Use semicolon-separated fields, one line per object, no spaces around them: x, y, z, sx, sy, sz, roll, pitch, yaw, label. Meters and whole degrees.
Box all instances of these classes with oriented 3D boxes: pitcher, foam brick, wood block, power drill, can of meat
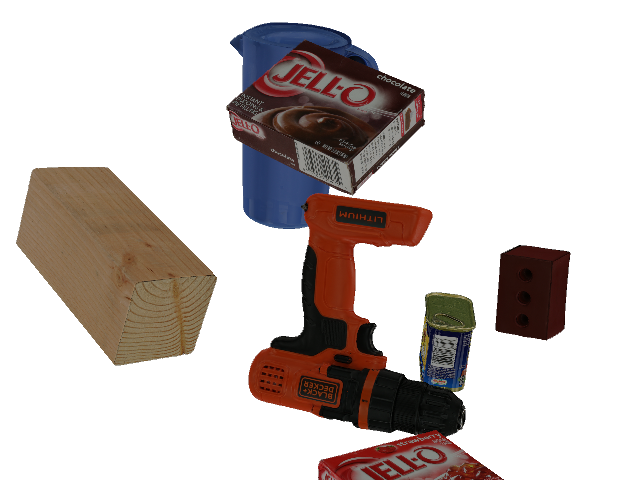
-0.027;-0.141;1.324;0.144;0.243;0.149;-10;28;-29;pitcher
0.199;0.048;1.000;0.053;0.078;0.051;8;15;30;foam brick
-0.199;0.018;1.019;0.090;0.091;0.206;-4;34;-43;wood block
0.040;0.061;0.881;0.184;0.187;0.057;10;-2;15;power drill
0.148;0.120;1.262;0.057;0.084;0.102;7;19;2;can of meat

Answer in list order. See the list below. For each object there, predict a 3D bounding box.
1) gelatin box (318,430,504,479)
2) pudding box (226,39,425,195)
0.053;0.143;0.604;0.089;0.030;0.073;-6;22;-33;gelatin box
0.004;-0.090;0.761;0.114;0.039;0.090;29;59;27;pudding box
